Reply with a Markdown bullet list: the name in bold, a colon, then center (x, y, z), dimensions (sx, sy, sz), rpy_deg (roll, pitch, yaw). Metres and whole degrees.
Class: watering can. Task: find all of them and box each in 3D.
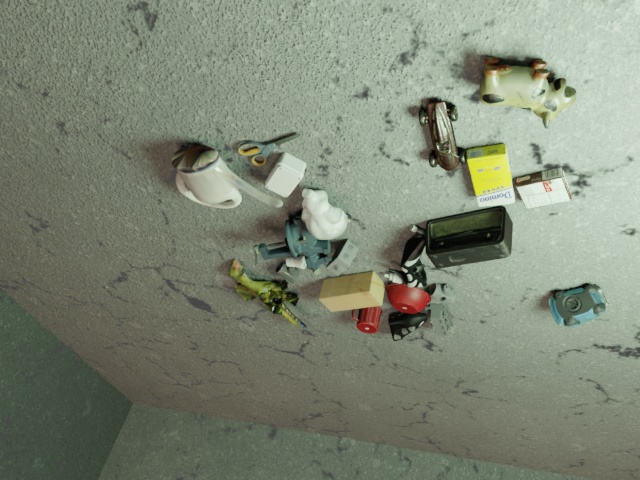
- **watering can**: center (-0.285, -0.172, 1.478), dimensions (0.348, 0.106, 0.219), rpy_deg (4, 142, 26)

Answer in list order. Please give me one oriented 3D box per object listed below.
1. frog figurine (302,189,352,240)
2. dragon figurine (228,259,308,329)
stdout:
- **frog figurine**: center (0.005, -0.075, 1.493), dimensions (0.138, 0.124, 0.156), rpy_deg (15, 159, 35)
- **dragon figurine**: center (-0.221, 0.218, 1.987), dimensions (0.243, 0.124, 0.402), rpy_deg (10, 144, 37)
